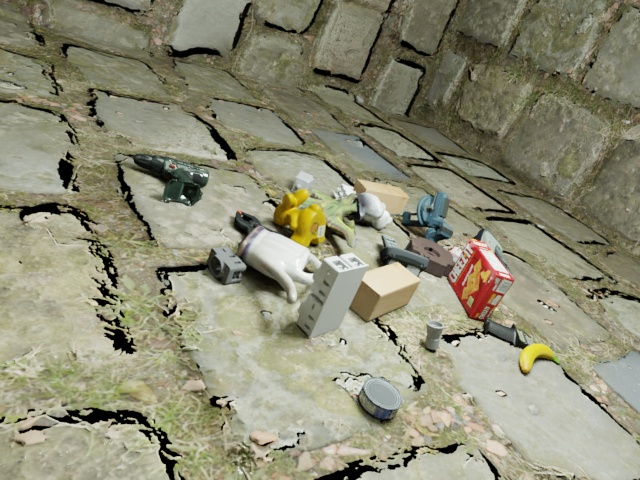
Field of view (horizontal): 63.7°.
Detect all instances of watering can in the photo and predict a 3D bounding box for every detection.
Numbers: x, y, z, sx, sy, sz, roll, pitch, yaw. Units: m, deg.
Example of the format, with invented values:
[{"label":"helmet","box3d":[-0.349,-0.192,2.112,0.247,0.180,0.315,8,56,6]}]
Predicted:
[{"label":"watering can","box3d":[-0.104,0.056,1.278,0.225,0.103,0.350,24,14,5]}]

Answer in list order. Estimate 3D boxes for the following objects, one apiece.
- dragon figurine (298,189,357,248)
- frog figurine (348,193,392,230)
[{"label":"dragon figurine","box3d":[0.005,-0.086,1.701,0.243,0.120,0.417,9,22,0]},{"label":"frog figurine","box3d":[0.194,-0.103,1.835,0.159,0.124,0.136,8,-12,-22]}]
